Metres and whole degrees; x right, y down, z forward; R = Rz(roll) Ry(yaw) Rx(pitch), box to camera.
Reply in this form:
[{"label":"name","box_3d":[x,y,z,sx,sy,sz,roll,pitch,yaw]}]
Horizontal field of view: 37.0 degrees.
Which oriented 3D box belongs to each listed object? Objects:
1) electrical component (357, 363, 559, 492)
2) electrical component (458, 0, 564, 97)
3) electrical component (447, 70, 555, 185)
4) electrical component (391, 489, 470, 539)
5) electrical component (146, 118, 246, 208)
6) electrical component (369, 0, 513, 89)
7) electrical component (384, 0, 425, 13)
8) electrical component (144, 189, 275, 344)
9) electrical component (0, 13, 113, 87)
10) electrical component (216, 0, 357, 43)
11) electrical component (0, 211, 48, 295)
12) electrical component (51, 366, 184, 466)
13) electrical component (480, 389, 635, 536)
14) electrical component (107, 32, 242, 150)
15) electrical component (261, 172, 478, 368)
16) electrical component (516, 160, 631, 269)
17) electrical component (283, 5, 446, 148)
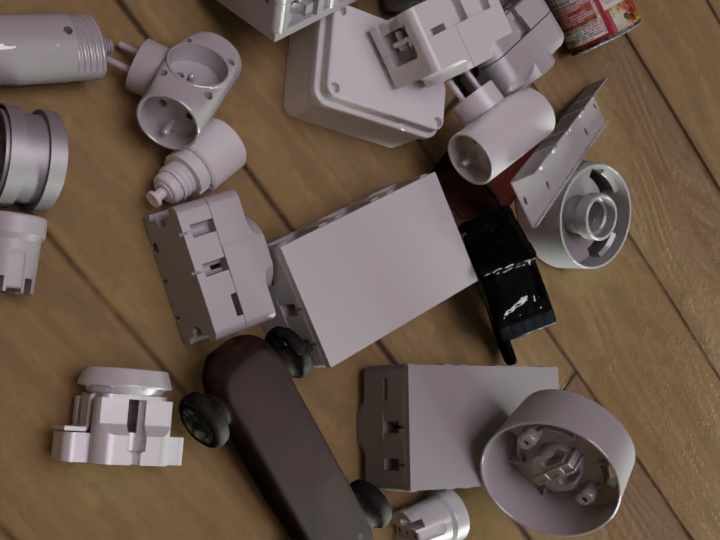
[{"label":"electrical component","box_3d":[0.077,0.118,0.814,0.150,0.062,0.089,5,81,-35]},{"label":"electrical component","box_3d":[0.123,-0.184,0.897,0.095,0.054,0.059,-45,109,-32]},{"label":"electrical component","box_3d":[0.096,-0.116,0.813,0.077,0.044,0.079,-37,91,-30]},{"label":"electrical component","box_3d":[0.052,0.188,0.801,0.046,0.040,0.040,-14,92,-31]},{"label":"electrical component","box_3d":[-0.111,-0.069,0.719,0.078,0.040,0.040,-44,109,-32]},{"label":"electrical component","box_3d":[0.061,-0.169,0.779,0.089,0.050,0.055,-33,102,-35]},{"label":"electrical component","box_3d":[0.054,-0.238,0.850,0.096,0.061,0.061,-8,88,-36]},{"label":"electrical component","box_3d":[-0.096,-0.003,0.714,0.056,0.050,0.089,-21,95,-35]},{"label":"electrical component","box_3d":[-0.193,-0.137,0.668,0.081,0.043,0.043,-11,90,-36]},{"label":"electrical component","box_3d":[-0.034,-0.233,0.753,0.089,0.061,0.150,39,52,21]},{"label":"electrical component","box_3d":[-0.210,-0.010,0.641,0.040,0.040,0.046,9,84,-35]},{"label":"electrical component","box_3d":[-0.147,0.089,0.661,0.078,0.058,0.057,9,81,-34]},{"label":"electrical component","box_3d":[0.142,0.135,0.761,0.099,0.099,0.064,55,51,-16]},{"label":"electrical component","box_3d":[-0.128,-0.127,0.709,0.079,0.044,0.077,26,46,-3]},{"label":"electrical component","box_3d":[0.000,0.000,0.776,0.150,0.062,0.089,-28,100,-35]},{"label":"electrical component","box_3d":[0.185,-0.050,0.931,0.099,0.064,0.099,-7,101,-36]},{"label":"electrical component","box_3d":[0.006,-0.144,0.804,0.113,0.057,0.078,13,76,-34]}]
